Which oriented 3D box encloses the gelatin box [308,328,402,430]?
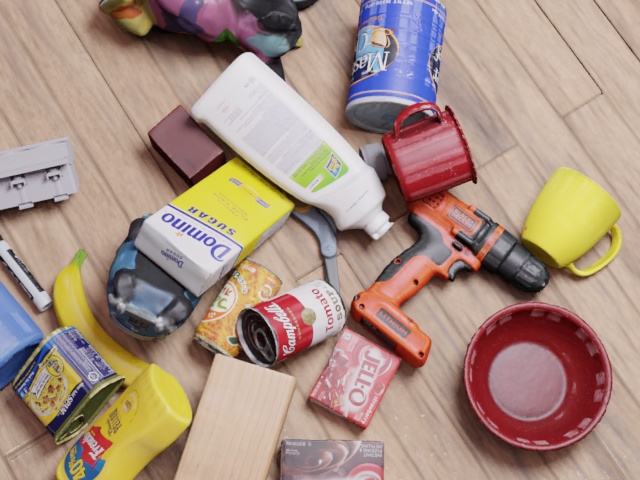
[{"bbox_3d":[0.039,0.153,1.179,0.073,0.030,0.089,28,77,5],"label":"gelatin box"}]

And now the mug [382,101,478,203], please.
[{"bbox_3d":[0.115,-0.099,1.163,0.081,0.117,0.093,-21,43,2],"label":"mug"}]

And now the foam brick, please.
[{"bbox_3d":[-0.153,-0.105,1.229,0.053,0.051,0.078,-41,80,-10],"label":"foam brick"}]

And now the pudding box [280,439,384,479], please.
[{"bbox_3d":[0.013,0.261,1.146,0.113,0.039,0.090,2,76,-1],"label":"pudding box"}]

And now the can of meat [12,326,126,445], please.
[{"bbox_3d":[-0.272,0.154,1.142,0.084,0.057,0.102,46,114,12],"label":"can of meat"}]

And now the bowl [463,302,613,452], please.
[{"bbox_3d":[0.233,0.152,1.171,0.162,0.055,0.162,0,76,-1],"label":"bowl"}]

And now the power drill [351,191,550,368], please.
[{"bbox_3d":[0.139,0.049,1.195,0.184,0.057,0.187,37,75,11],"label":"power drill"}]

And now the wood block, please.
[{"bbox_3d":[-0.097,0.235,1.124,0.090,0.091,0.206,17,76,2],"label":"wood block"}]

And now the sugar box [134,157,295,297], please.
[{"bbox_3d":[-0.111,-0.018,1.162,0.093,0.048,0.176,38,38,7],"label":"sugar box"}]

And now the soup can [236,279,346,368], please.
[{"bbox_3d":[-0.030,0.089,1.155,0.102,0.069,0.068,-22,75,-37],"label":"soup can"}]

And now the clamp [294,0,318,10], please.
[{"bbox_3d":[-0.001,-0.325,1.296,0.171,0.039,0.120,-41,74,-7],"label":"clamp"}]

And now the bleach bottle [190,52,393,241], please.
[{"bbox_3d":[-0.022,-0.091,1.199,0.251,0.068,0.103,45,103,-1],"label":"bleach bottle"}]

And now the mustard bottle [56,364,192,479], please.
[{"bbox_3d":[-0.220,0.224,1.120,0.192,0.096,0.058,-45,124,7],"label":"mustard bottle"}]

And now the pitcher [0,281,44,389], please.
[{"bbox_3d":[-0.421,0.060,1.141,0.149,0.145,0.243,-45,84,3],"label":"pitcher"}]

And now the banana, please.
[{"bbox_3d":[-0.241,0.103,1.181,0.069,0.037,0.198,-34,79,-8],"label":"banana"}]

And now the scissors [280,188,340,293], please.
[{"bbox_3d":[-0.008,0.002,1.224,0.096,0.016,0.201,9,76,3],"label":"scissors"}]

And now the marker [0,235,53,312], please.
[{"bbox_3d":[-0.344,0.030,1.207,0.020,0.020,0.121,-38,80,-10],"label":"marker"}]

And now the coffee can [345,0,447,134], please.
[{"bbox_3d":[0.089,-0.204,1.233,0.103,0.103,0.140,8,76,0],"label":"coffee can"}]
